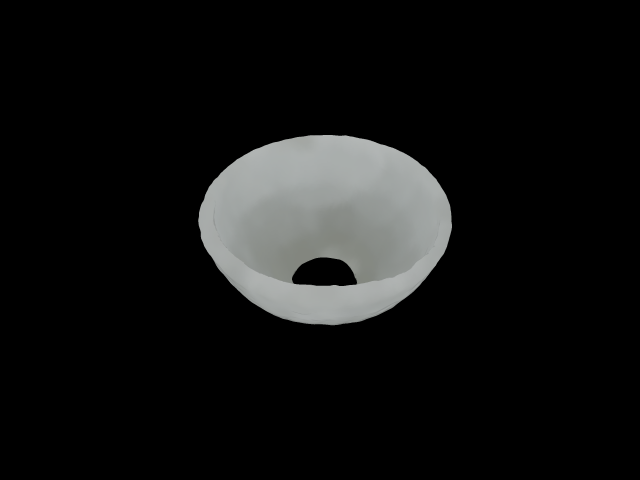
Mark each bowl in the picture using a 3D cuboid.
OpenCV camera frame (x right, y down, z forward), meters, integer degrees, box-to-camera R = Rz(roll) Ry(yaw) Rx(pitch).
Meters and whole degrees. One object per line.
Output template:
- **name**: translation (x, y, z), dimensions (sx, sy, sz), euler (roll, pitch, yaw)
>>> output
- **bowl**: translation (0.004, 0.001, 0.400), dimensions (0.167, 0.075, 0.167), euler (0, 43, 0)
